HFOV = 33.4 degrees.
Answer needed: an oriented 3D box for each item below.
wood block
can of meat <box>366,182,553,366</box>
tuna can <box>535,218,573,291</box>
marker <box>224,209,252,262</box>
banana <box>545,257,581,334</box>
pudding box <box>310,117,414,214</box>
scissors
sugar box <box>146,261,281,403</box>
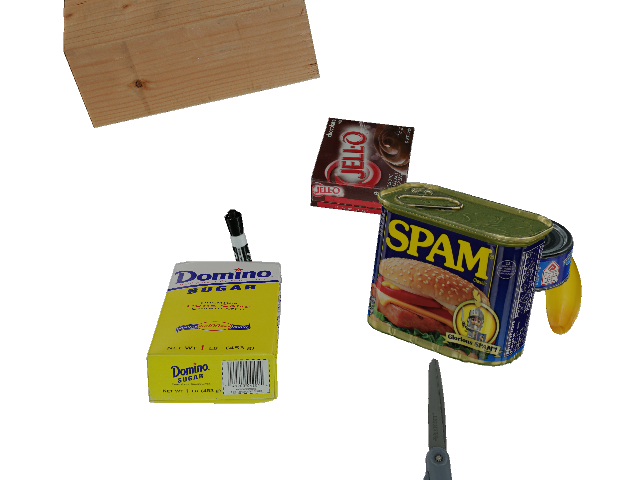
[{"bbox_3d":[-0.113,-0.180,0.944,0.206,0.090,0.091,-12,-44,0],"label":"wood block"},{"bbox_3d":[0.079,0.020,0.638,0.102,0.084,0.057,19,23,31],"label":"can of meat"},{"bbox_3d":[0.172,0.009,0.912,0.086,0.034,0.086,1,27,-1],"label":"tuna can"},{"bbox_3d":[-0.087,0.020,1.202,0.020,0.121,0.020,-9,28,5],"label":"marker"},{"bbox_3d":[0.230,0.026,1.117,0.069,0.037,0.198,-30,38,-1],"label":"banana"},{"bbox_3d":[0.042,-0.074,1.059,0.090,0.039,0.113,8,38,5],"label":"pudding box"},{"bbox_3d":[0.078,0.188,0.860,0.096,0.202,0.016,-8,-36,-12],"label":"scissors"},{"bbox_3d":[-0.078,0.066,0.835,0.093,0.048,0.176,0,23,-1],"label":"sugar box"}]
